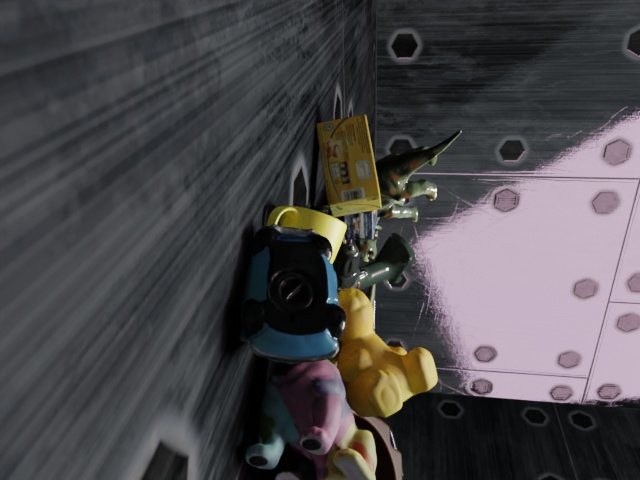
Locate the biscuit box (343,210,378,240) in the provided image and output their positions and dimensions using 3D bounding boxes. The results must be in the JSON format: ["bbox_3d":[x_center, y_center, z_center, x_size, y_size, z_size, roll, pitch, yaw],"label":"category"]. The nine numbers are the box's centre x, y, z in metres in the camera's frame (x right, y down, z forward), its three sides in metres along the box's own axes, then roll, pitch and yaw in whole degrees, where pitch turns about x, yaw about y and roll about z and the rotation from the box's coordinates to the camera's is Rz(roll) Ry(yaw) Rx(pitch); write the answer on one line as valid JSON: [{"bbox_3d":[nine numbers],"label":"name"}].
[{"bbox_3d":[0.088,-0.064,1.109,0.203,0.059,0.062,-69,157,-66],"label":"biscuit box"}]

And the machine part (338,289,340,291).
[{"bbox_3d":[0.016,0.165,0.962,0.079,0.079,0.242,-78,165,-47],"label":"machine part"}]

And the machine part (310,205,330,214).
[{"bbox_3d":[-0.002,-0.003,0.969,0.138,0.039,0.084,86,19,-44],"label":"machine part"}]

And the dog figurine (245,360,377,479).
[{"bbox_3d":[-0.005,0.184,0.670,0.191,0.108,0.219,47,29,-30],"label":"dog figurine"}]

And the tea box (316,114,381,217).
[{"bbox_3d":[0.053,-0.136,0.992,0.068,0.098,0.169,65,18,-70],"label":"tea box"}]

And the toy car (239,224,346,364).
[{"bbox_3d":[-0.038,0.067,0.594,0.103,0.109,0.162,118,-28,-53],"label":"toy car"}]

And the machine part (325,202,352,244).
[{"bbox_3d":[0.035,0.005,1.143,0.179,0.056,0.179,0,91,-81],"label":"machine part"}]

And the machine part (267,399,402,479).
[{"bbox_3d":[0.024,0.339,0.756,0.201,0.087,0.201,37,44,-29],"label":"machine part"}]

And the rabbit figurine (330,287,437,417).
[{"bbox_3d":[0.063,0.149,0.761,0.173,0.122,0.162,64,-27,0],"label":"rabbit figurine"}]

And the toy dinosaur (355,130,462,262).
[{"bbox_3d":[0.156,-0.120,1.248,0.404,0.192,0.131,112,-33,-48],"label":"toy dinosaur"}]

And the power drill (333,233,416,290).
[{"bbox_3d":[0.086,0.059,1.017,0.207,0.086,0.231,-29,154,-38],"label":"power drill"}]

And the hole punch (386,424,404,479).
[{"bbox_3d":[0.074,0.400,0.963,0.092,0.116,0.142,-16,88,-56],"label":"hole punch"}]

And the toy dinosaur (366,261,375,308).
[{"bbox_3d":[0.073,0.283,1.190,0.199,0.105,0.470,-107,-150,-64],"label":"toy dinosaur"}]
